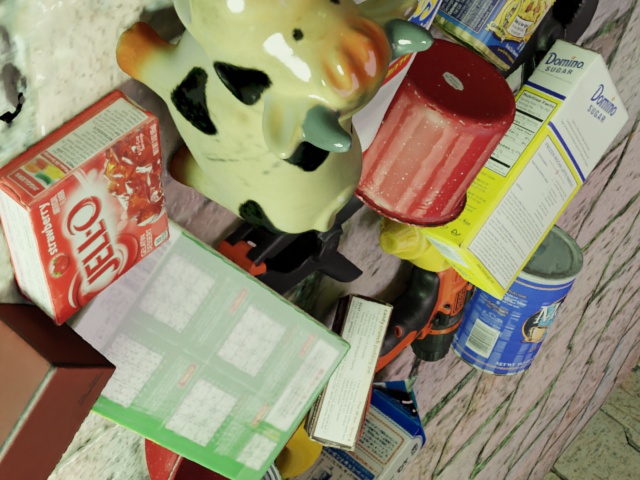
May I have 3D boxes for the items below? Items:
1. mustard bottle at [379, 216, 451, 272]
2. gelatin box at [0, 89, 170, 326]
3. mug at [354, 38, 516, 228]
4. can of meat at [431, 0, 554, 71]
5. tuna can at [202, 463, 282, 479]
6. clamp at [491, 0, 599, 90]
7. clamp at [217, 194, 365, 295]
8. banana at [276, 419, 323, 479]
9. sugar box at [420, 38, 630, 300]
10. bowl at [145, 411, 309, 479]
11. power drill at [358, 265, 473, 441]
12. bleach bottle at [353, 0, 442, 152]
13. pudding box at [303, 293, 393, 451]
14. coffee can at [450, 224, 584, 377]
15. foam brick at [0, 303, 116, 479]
[{"bbox_3d":[0.106,-0.027,0.855,0.191,0.058,0.096,-28,135,-49],"label":"mustard bottle"},{"bbox_3d":[-0.105,-0.013,0.484,0.073,0.030,0.089,-41,154,-30],"label":"gelatin box"},{"bbox_3d":[0.070,-0.075,0.661,0.082,0.093,0.117,-60,179,42],"label":"mug"},{"bbox_3d":[0.115,-0.162,0.685,0.084,0.057,0.102,-57,158,11],"label":"can of meat"},{"bbox_3d":[-0.070,0.193,0.787,0.085,0.034,0.086,4,84,-40],"label":"tuna can"},{"bbox_3d":[0.166,-0.146,0.803,0.164,0.036,0.210,27,92,-52],"label":"clamp"},{"bbox_3d":[-0.005,0.001,0.700,0.171,0.039,0.120,-27,139,-43],"label":"clamp"},{"bbox_3d":[-0.029,0.167,0.888,0.069,0.037,0.198,-50,158,-17],"label":"banana"},{"bbox_3d":[0.154,-0.051,0.791,0.176,0.048,0.093,-55,142,-7],"label":"sugar box"},{"bbox_3d":[-0.065,0.113,0.712,0.162,0.055,0.162,-44,155,-26],"label":"bowl"},{"bbox_3d":[0.065,0.096,0.957,0.187,0.057,0.184,-45,153,-29],"label":"power drill"},{"bbox_3d":[0.032,-0.133,0.553,0.102,0.068,0.251,-36,155,-44],"label":"bleach bottle"},{"bbox_3d":[0.020,0.098,0.810,0.090,0.039,0.113,115,-11,-84],"label":"pudding box"},{"bbox_3d":[0.199,0.057,1.110,0.102,0.103,0.140,-32,149,-44],"label":"coffee can"},{"bbox_3d":[-0.145,0.076,0.502,0.078,0.051,0.053,-57,159,6],"label":"foam brick"}]
